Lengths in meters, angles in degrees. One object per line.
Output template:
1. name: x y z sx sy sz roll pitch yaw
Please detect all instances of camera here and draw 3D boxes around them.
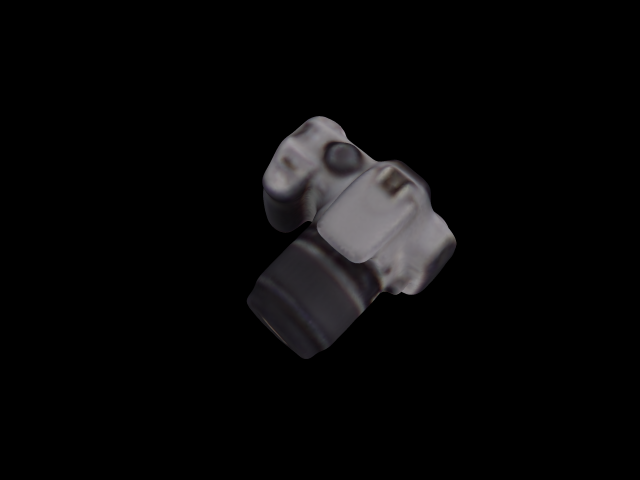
1. camera: 0.004 0.001 0.400 0.143 0.101 0.137 41 75 14
